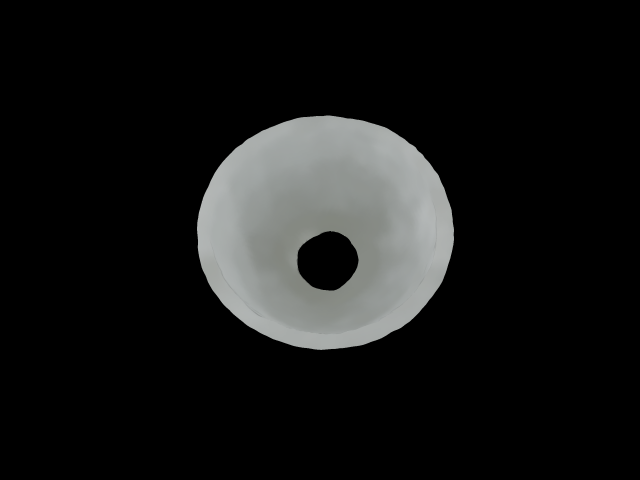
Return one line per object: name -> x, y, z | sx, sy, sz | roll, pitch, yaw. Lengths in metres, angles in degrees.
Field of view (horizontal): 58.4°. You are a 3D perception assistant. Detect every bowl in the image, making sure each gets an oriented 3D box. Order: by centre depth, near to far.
bowl -> 0.004, 0.001, 0.400 | 0.167, 0.075, 0.167 | 0, 67, 0
